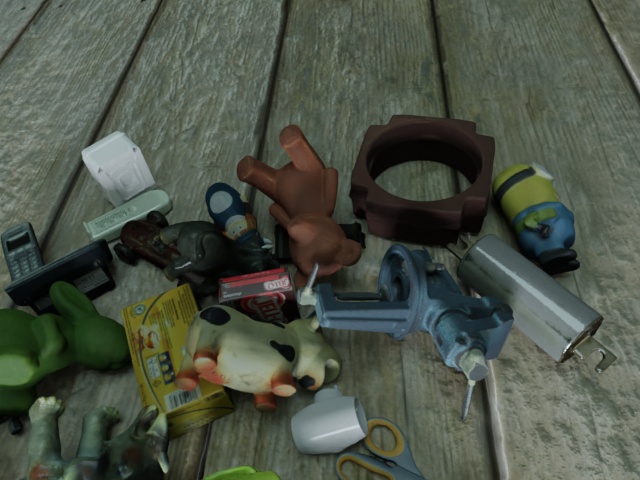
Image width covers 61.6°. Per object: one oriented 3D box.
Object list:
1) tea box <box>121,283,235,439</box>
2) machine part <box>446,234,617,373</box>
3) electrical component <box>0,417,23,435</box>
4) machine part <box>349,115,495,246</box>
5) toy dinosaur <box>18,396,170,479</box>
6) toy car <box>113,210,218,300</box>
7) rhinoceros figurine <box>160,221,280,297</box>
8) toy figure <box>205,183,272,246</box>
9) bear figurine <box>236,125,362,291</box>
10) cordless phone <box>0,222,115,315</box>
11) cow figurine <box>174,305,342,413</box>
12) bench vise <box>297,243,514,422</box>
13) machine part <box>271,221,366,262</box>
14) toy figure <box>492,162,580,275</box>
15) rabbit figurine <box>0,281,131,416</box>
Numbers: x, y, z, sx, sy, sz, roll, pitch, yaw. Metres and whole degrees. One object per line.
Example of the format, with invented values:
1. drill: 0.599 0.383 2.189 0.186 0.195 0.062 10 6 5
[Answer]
1. tea box: -0.181 0.149 0.679 0.098 0.068 0.170 -20 51 -10
2. machine part: 0.260 0.070 0.679 0.079 0.079 0.243 -33 54 -18
3. electrical component: -0.426 0.210 0.677 0.078 0.045 0.102 -25 53 -11
4. machine part: 0.156 -0.094 0.820 0.202 0.087 0.201 8 52 15
5. toy dinosaur: -0.323 0.290 0.562 0.405 0.131 0.192 -25 52 -5
6. toy car: -0.220 0.019 0.802 0.202 0.053 0.089 25 56 26
7. rhinoceros figurine: -0.122 0.022 0.704 0.112 0.190 0.073 -24 64 18
8. toy figure: -0.131 -0.026 0.824 0.064 0.057 0.155 -54 50 23
9. bear figurine: -0.029 -0.039 0.734 0.120 0.131 0.196 -30 45 21
10. cordless phone: -0.400 0.018 0.808 0.146 0.088 0.184 -31 49 -16
11. cow figurine: -0.062 0.130 0.636 0.195 0.085 0.127 21 42 -22
12. bench vise: 0.095 0.086 0.646 0.241 0.128 0.224 3 41 -14
13. machine part: -0.002 -0.002 0.799 0.139 0.039 0.084 -3 46 7
14. toy figure: 0.303 -0.035 0.757 0.089 0.082 0.180 -4 53 2
15. rabbit figurine: -0.333 0.138 0.695 0.170 0.121 0.159 1 33 -26
